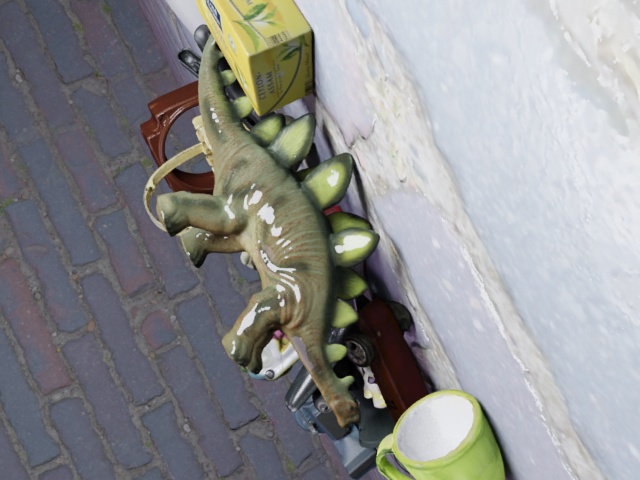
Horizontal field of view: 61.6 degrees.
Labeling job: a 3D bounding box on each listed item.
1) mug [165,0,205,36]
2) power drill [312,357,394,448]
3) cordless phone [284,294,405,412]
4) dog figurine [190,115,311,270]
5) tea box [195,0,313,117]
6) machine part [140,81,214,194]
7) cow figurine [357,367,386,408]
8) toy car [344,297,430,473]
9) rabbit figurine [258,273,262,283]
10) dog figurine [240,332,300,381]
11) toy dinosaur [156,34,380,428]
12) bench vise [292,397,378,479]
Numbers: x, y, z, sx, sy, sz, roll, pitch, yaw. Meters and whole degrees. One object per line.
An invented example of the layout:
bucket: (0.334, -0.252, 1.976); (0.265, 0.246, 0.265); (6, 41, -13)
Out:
mug: (-0.149, -0.299, 0.724); (0.107, 0.081, 0.110); (58, 167, -22)
power drill: (0.052, 0.237, 0.855); (0.207, 0.086, 0.232); (55, -158, -23)
cordless phone: (0.014, 0.151, 0.696); (0.088, 0.184, 0.147); (37, 175, -11)
dog figurine: (-0.085, -0.075, 0.730); (0.121, 0.190, 0.172); (29, -178, -25)
tea box: (-0.073, -0.224, 0.542); (0.170, 0.068, 0.098); (62, 171, 21)
machine part: (-0.220, -0.190, 1.027); (0.087, 0.201, 0.200); (47, 160, 49)
cow figurine: (0.088, 0.172, 0.729); (0.167, 0.068, 0.098); (138, 110, -81)
toy car: (0.089, 0.162, 0.604); (0.053, 0.089, 0.202); (-17, 102, 50)
rabbit figurine: (-0.084, 0.015, 1.184); (0.170, 0.121, 0.159); (94, 161, -47)
dog figurine: (-0.055, 0.146, 0.918); (0.108, 0.191, 0.219); (36, 173, 7)
toy dinosaur: (-0.058, -0.032, 0.566); (0.471, 0.199, 0.105); (62, 172, 11)
bench vise: (0.027, 0.326, 1.020); (0.223, 0.129, 0.241); (41, 180, -24)
